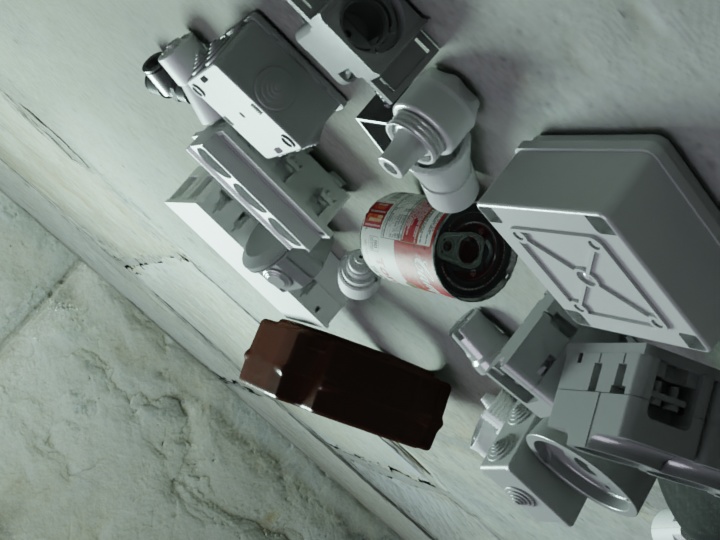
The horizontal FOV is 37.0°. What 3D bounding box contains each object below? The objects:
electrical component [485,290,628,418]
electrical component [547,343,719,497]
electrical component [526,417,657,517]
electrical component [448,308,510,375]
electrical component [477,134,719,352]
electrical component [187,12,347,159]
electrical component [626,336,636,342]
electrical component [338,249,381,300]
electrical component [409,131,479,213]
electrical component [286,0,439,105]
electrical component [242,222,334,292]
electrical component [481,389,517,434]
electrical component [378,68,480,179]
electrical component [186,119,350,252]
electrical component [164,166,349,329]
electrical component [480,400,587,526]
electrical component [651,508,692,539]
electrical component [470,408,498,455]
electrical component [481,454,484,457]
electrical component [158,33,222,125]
[{"bbox_3d":[0.134,0.048,0.700,0.056,0.089,0.050,39,165,0],"label":"electrical component"},{"bbox_3d":[0.200,0.095,0.636,0.150,0.061,0.089,20,170,-16],"label":"electrical component"},{"bbox_3d":[0.200,0.147,0.894,0.108,0.060,0.108,36,165,11],"label":"electrical component"},{"bbox_3d":[0.103,0.060,0.916,0.046,0.040,0.040,47,165,-6],"label":"electrical component"},{"bbox_3d":[0.136,-0.016,0.571,0.108,0.056,0.109,46,164,-25],"label":"electrical component"},{"bbox_3d":[-0.069,-0.125,0.758,0.100,0.048,0.100,43,166,-17],"label":"electrical component"},{"bbox_3d":[0.161,0.067,0.769,0.080,0.051,0.080,36,165,11],"label":"electrical component"},{"bbox_3d":[0.000,0.000,0.982,0.040,0.040,0.078,37,165,9],"label":"electrical component"},{"bbox_3d":[0.052,-0.063,0.668,0.044,0.044,0.065,32,169,26],"label":"electrical component"},{"bbox_3d":[-0.003,-0.132,0.591,0.081,0.042,0.064,44,166,-15],"label":"electrical component"},{"bbox_3d":[-0.068,-0.022,1.008,0.051,0.080,0.080,41,166,-28],"label":"electrical component"},{"bbox_3d":[0.153,0.147,1.044,0.081,0.043,0.043,37,165,9],"label":"electrical component"},{"bbox_3d":[0.036,-0.080,0.611,0.043,0.062,0.043,36,166,11],"label":"electrical component"},{"bbox_3d":[-0.071,-0.079,0.874,0.121,0.063,0.079,45,164,-21],"label":"electrical component"},{"bbox_3d":[-0.099,-0.028,1.101,0.186,0.060,0.105,45,164,-22],"label":"electrical component"},{"bbox_3d":[0.167,0.170,0.973,0.100,0.099,0.048,44,152,-17],"label":"electrical component"},{"bbox_3d":[0.293,0.231,0.951,0.043,0.043,0.081,38,165,5],"label":"electrical component"},{"bbox_3d":[0.155,0.172,1.100,0.077,0.043,0.079,23,-173,1],"label":"electrical component"},{"bbox_3d":[0.149,0.190,1.199,0.035,0.035,0.061,36,163,12],"label":"electrical component"},{"bbox_3d":[-0.125,-0.151,0.838,0.065,0.044,0.044,51,162,-24],"label":"electrical component"}]
